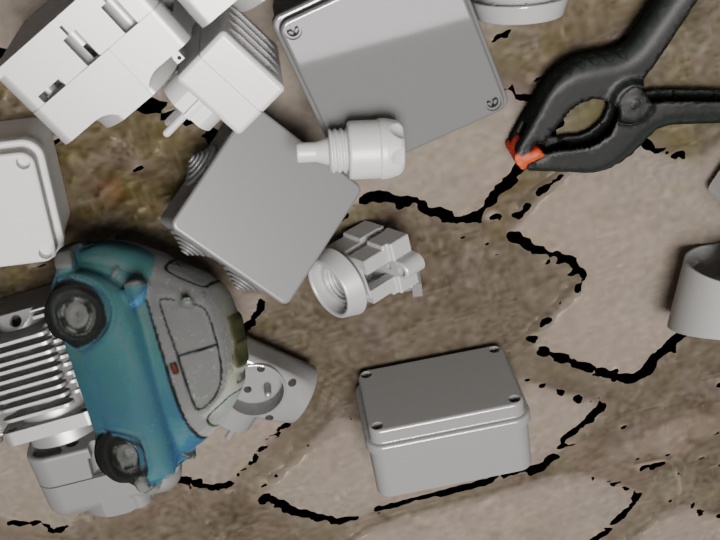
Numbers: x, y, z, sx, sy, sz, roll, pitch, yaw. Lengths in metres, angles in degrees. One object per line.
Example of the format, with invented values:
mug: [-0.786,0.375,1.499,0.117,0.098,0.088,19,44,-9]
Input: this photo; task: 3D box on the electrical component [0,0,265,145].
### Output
electrical component: [-0.102,-0.157,0.584,0.186,0.105,0.060,-37,116,12]

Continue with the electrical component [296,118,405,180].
electrical component: [-0.006,-0.069,0.617,0.061,0.035,0.035,-3,117,-3]

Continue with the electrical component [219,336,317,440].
electrical component: [-0.082,0.085,0.746,0.077,0.044,0.079,26,111,-19]

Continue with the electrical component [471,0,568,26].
electrical component: [0.093,-0.176,0.627,0.078,0.058,0.057,-7,115,-4]

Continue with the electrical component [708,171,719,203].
electrical component: [0.311,-0.087,0.698,0.089,0.061,0.150,23,112,-18]

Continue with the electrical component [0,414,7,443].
electrical component: [-0.261,0.085,0.723,0.043,0.043,0.081,-17,118,2]

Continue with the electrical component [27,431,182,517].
electrical component: [-0.175,0.131,0.752,0.095,0.053,0.059,-14,118,0]

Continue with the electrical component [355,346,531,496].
electrical component: [0.058,0.104,0.755,0.113,0.078,0.057,-11,121,-2]

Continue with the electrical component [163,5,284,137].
electrical component: [-0.088,-0.107,0.624,0.076,0.083,0.047,-42,114,14]

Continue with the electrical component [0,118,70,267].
electrical component: [-0.240,-0.043,0.652,0.113,0.057,0.078,-7,118,-4]

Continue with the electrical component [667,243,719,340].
electrical component: [0.263,0.020,0.730,0.099,0.099,0.064,-2,111,-7]

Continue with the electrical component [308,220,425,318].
electrical component: [0.000,0.000,0.699,0.055,0.066,0.048,-31,122,-29]

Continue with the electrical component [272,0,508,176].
electrical component: [0.017,-0.129,0.642,0.109,0.056,0.108,-24,118,5]

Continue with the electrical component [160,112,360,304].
electrical component: [-0.063,-0.040,0.665,0.100,0.048,0.099,36,81,-23]
